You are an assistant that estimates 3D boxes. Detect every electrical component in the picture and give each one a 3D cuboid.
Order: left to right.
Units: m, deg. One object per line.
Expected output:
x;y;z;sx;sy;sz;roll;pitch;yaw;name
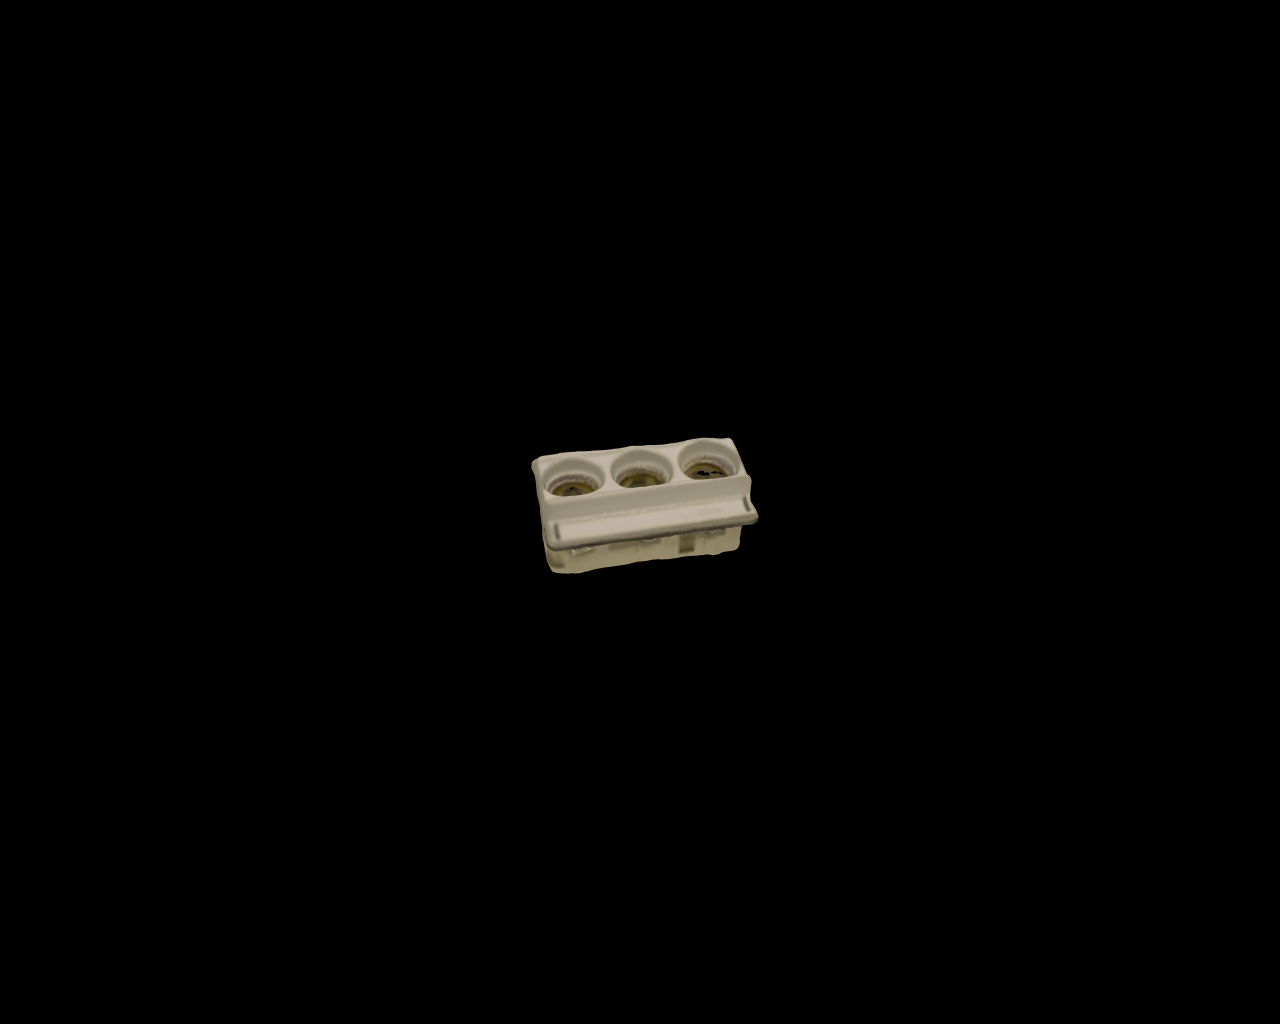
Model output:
0.001;-0.003;0.650;0.121;0.063;0.079;-7;39;-9;electrical component
